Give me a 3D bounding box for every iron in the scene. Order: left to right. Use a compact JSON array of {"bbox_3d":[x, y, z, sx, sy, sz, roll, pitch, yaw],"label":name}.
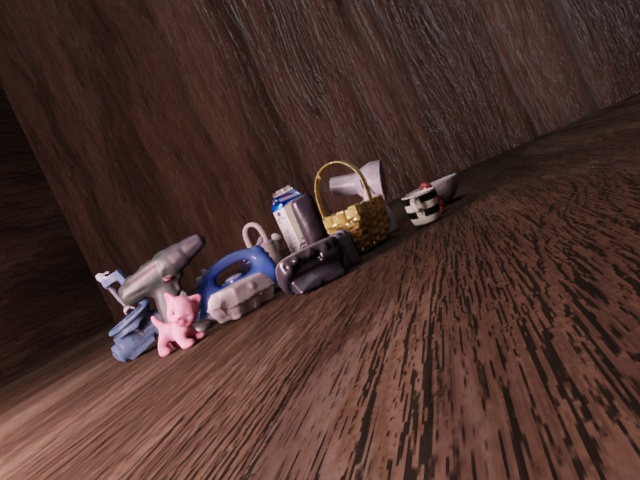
[{"bbox_3d":[-0.218,0.101,1.423,0.259,0.141,0.118,-25,3,-17],"label":"iron"}]

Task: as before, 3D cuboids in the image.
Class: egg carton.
[{"bbox_3d":[-0.176,0.129,1.288,0.107,0.069,0.151,-22,4,42],"label":"egg carton"}]

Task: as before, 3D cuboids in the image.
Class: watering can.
[{"bbox_3d":[-0.187,0.032,1.863,0.100,0.194,0.173,-23,3,20],"label":"watering can"}]

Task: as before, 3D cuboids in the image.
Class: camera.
[{"bbox_3d":[0.025,0.019,1.310,0.143,0.101,0.137,-23,4,31],"label":"camera"}]

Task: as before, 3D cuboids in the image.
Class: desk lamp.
[{"bbox_3d":[0.130,-0.115,1.736,0.203,0.213,0.118,-23,3,17],"label":"desk lamp"}]

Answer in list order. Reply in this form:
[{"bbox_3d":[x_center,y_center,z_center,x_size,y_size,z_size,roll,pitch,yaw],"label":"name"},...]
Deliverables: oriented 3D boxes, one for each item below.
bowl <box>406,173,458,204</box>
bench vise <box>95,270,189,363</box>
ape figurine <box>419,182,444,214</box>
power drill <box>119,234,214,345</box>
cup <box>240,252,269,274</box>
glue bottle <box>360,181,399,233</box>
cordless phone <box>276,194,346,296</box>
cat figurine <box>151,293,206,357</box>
[{"bbox_3d":[0.344,-0.135,1.712,0.167,0.075,0.167,-24,3,2],"label":"bowl"},{"bbox_3d":[-0.434,0.158,1.386,0.208,0.220,0.121,-27,5,-43],"label":"bench vise"},{"bbox_3d":[0.291,-0.109,1.522,0.078,0.092,0.076,-27,4,-34],"label":"ape figurine"},{"bbox_3d":[-0.329,0.121,1.308,0.229,0.208,0.075,-24,3,-1],"label":"power drill"},{"bbox_3d":[-0.184,0.096,1.679,0.117,0.095,0.092,-21,5,46],"label":"cup"},{"bbox_3d":[0.150,-0.093,1.579,0.078,0.173,0.037,-24,3,12],"label":"glue bottle"},{"bbox_3d":[-0.038,0.009,1.175,0.148,0.185,0.094,-26,4,-22],"label":"cordless phone"},{"bbox_3d":[-0.290,0.161,1.162,0.127,0.118,0.067,-23,4,26],"label":"cat figurine"}]
